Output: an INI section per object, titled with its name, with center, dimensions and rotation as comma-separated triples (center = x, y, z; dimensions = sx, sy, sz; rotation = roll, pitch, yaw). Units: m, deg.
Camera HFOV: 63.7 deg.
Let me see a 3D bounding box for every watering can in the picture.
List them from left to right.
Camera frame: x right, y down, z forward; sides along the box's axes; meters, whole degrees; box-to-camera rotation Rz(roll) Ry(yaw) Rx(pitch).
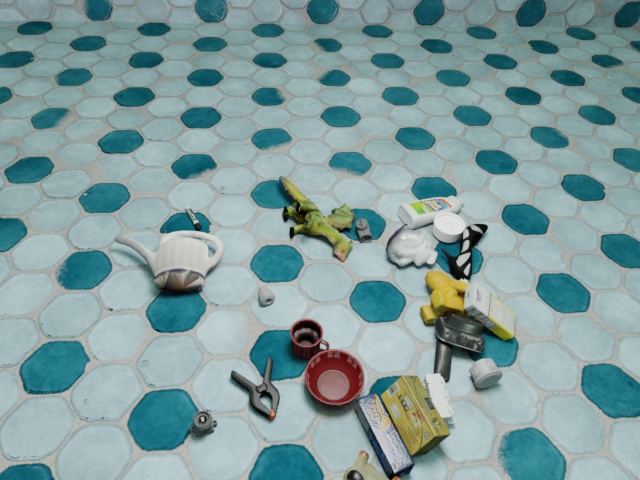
[watering can]
center = -0.477, 0.062, 1.616
dimensions = 0.348, 0.101, 0.230
rotation = -2, 48, -6

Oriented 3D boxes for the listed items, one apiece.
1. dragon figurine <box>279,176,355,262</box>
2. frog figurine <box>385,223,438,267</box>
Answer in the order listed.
[dragon figurine]
center = 0.006, -0.092, 1.825
dimensions = 0.243, 0.119, 0.420
rotation = 3, 46, -25
[frog figurine]
center = 0.303, 0.034, 1.699
dimensions = 0.161, 0.121, 0.137
rotation = 39, 88, 18
